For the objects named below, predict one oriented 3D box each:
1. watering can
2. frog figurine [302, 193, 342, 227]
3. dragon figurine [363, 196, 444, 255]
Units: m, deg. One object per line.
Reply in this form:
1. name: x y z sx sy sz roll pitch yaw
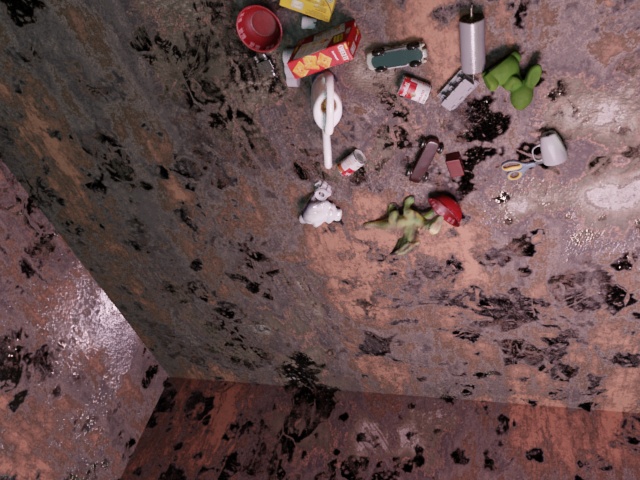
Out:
1. watering can: 0.021 -0.439 1.800 0.104 0.230 0.339 -2 135 -4
2. frog figurine: 0.007 -0.111 2.198 0.160 0.124 0.135 30 116 4
3. dragon figurine: 0.322 -0.038 2.067 0.406 0.249 0.120 -22 123 36
